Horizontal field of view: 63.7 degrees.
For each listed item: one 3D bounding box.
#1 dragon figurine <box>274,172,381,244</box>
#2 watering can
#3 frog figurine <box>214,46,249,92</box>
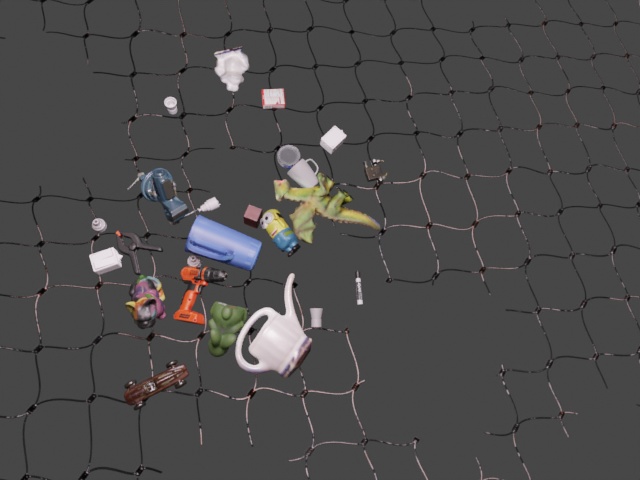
[{"bbox_3d":[0.006,-0.093,1.853,0.408,0.242,0.123,42,4,-12],"label":"dragon figurine"},{"bbox_3d":[-0.121,0.297,1.693,0.225,0.352,0.102,36,-19,4],"label":"watering can"},{"bbox_3d":[-0.341,-0.665,2.017,0.138,0.157,0.124,-20,21,-21],"label":"frog figurine"}]
